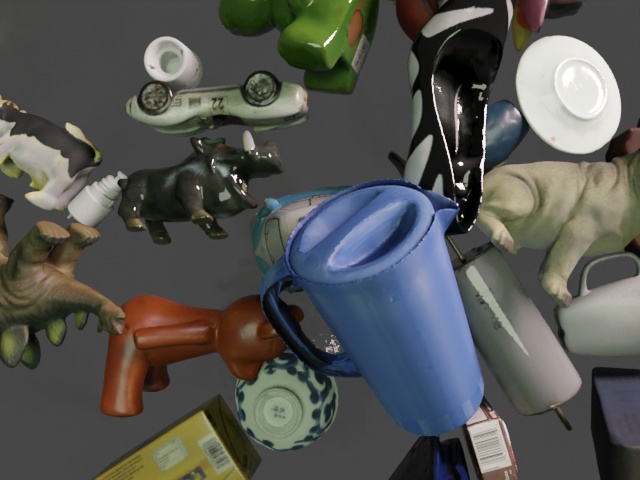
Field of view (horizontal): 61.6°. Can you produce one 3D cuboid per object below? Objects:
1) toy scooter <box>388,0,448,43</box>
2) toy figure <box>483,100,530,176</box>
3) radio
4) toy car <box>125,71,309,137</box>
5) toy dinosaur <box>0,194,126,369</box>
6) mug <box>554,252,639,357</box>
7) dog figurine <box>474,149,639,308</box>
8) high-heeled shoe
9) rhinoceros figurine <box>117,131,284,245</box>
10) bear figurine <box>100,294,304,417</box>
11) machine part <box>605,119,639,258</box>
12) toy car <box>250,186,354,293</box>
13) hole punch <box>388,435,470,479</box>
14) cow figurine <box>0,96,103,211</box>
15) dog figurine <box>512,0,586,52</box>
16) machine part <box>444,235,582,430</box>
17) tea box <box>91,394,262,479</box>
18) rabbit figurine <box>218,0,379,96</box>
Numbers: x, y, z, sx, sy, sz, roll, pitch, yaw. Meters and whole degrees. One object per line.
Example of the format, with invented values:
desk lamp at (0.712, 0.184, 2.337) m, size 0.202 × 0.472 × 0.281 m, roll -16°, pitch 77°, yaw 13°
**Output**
toy scooter at (0.099, -0.282, 0.542) m, size 0.075 × 0.135 × 0.184 m, roll -28°, pitch 89°, yaw 4°
toy figure at (0.152, -0.082, 0.578) m, size 0.154 × 0.058 × 0.064 m, roll -41°, pitch 81°, yaw 10°
radio at (0.313, 0.173, 0.465) m, size 0.131 × 0.229 × 0.073 m, roll -2°, pitch 92°, yaw 23°
toy car at (-0.113, -0.145, 0.595) m, size 0.202 × 0.073 × 0.056 m, roll -4°, pitch 89°, yaw 6°
toy dinosaur at (-0.402, 0.042, 0.600) m, size 0.472 × 0.105 × 0.198 m, roll 16°, pitch 90°, yaw 22°
mug at (0.299, 0.072, 0.552) m, size 0.107 × 0.081 × 0.109 m, roll -16°, pitch 93°, yaw 14°
dog figurine at (0.245, -0.055, 0.508) m, size 0.172 × 0.121 × 0.190 m, roll 41°, pitch 105°, yaw 2°
high-heeled shoe at (0.141, -0.129, 0.493) m, size 0.086 × 0.145 × 0.248 m, roll 13°, pitch 115°, yaw -33°
rhinoceros figurine at (-0.132, -0.059, 0.599) m, size 0.190 × 0.073 × 0.112 m, roll -13°, pitch 68°, yaw 14°
bear figurine at (-0.120, 0.119, 0.580) m, size 0.196 × 0.120 × 0.131 m, roll 5°, pitch 95°, yaw 1°
machine part at (0.381, -0.055, 0.554) m, size 0.179 × 0.056 × 0.179 m, roll 0°, pitch 90°, yaw 5°
toy car at (-0.001, -0.002, 0.572) m, size 0.162 × 0.103 × 0.109 m, roll -14°, pitch 90°, yaw 8°
hole punch at (0.122, 0.270, 0.550) m, size 0.092 × 0.142 × 0.115 m, roll 28°, pitch 107°, yaw 7°
cow figurine at (-0.341, -0.116, 0.623) m, size 0.167 × 0.068 × 0.098 m, roll 39°, pitch 89°, yaw 1°
dog figurine at (0.188, -0.310, 0.549) m, size 0.192 × 0.108 × 0.219 m, roll -2°, pitch 93°, yaw 5°
machine part at (0.194, 0.091, 0.563) m, size 0.079 × 0.079 × 0.243 m, roll -31°, pitch 88°, yaw 5°
tea box at (-0.165, 0.264, 0.607) m, size 0.170 × 0.068 × 0.098 m, roll -32°, pitch 86°, yaw 7°
rabbit figurine at (-0.032, -0.253, 0.568) m, size 0.170 × 0.121 × 0.159 m, roll 22°, pitch 99°, yaw 20°
